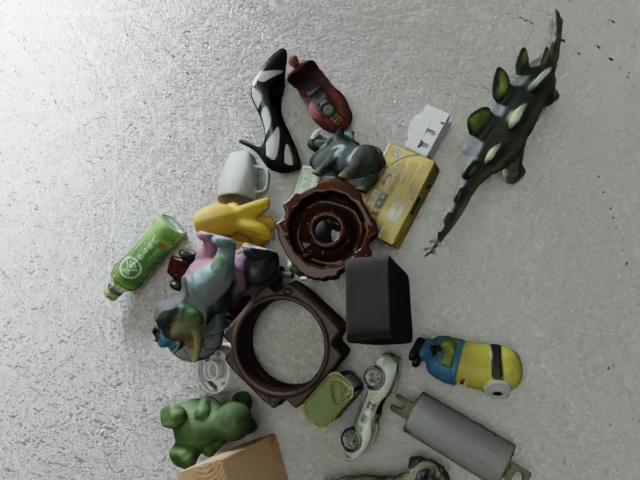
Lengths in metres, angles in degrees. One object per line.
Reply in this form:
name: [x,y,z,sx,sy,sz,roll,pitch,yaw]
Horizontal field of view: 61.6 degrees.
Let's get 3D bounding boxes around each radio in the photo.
radio: [0.102,0.106,0.892,0.073,0.229,0.131,-5,77,15]

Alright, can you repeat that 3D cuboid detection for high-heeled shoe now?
high-heeled shoe: [-0.070,-0.263,1.093,0.145,0.086,0.248,21,88,11]

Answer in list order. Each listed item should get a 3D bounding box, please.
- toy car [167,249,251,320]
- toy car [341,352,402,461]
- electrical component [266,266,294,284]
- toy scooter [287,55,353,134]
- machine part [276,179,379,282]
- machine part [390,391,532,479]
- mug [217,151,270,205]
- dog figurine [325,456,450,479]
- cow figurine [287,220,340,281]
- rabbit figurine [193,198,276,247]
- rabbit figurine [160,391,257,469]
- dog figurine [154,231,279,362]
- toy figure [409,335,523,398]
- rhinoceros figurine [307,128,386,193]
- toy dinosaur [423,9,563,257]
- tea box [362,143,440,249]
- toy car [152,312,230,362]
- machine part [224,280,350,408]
toy car: [-0.228,0.087,1.108,0.202,0.053,0.089,24,108,21]
toy car: [0.092,0.295,0.949,0.056,0.073,0.201,20,89,21]
electrical component: [-0.098,0.081,1.078,0.094,0.021,0.063,8,86,20]
toy scooter: [-0.009,-0.291,1.039,0.075,0.135,0.184,-36,73,10]
machine part: [0.013,-0.015,0.941,0.179,0.056,0.179,-1,78,5]
machine part: [0.230,0.328,0.894,0.243,0.079,0.079,26,92,22]
mug: [-0.154,-0.128,1.099,0.110,0.080,0.107,-6,71,23]
dog figurine: [0.108,0.425,0.924,0.172,0.121,0.190,38,82,17]
cow figurine: [-0.003,-0.005,1.009,0.068,0.098,0.167,24,93,-5]
rabbit figurine: [-0.167,-0.022,1.038,0.162,0.173,0.122,-8,75,23]
rabbit figurine: [-0.185,0.347,1.001,0.170,0.159,0.121,-19,78,36]
dog figurine: [-0.181,0.101,0.939,0.109,0.191,0.219,17,89,51]
toy figure: [0.246,0.205,0.904,0.180,0.082,0.089,16,90,24]
rhinoceros figurine: [0.038,-0.155,1.001,0.191,0.073,0.112,27,91,50]
toy dinosaur: [0.292,-0.172,0.880,0.105,0.198,0.471,25,89,24]
tea box: [0.137,-0.080,0.991,0.098,0.068,0.169,30,92,21]
toy car: [-0.243,0.182,1.035,0.162,0.109,0.103,-35,73,27]
machine part: [-0.062,0.192,1.004,0.201,0.087,0.201,42,98,15]
